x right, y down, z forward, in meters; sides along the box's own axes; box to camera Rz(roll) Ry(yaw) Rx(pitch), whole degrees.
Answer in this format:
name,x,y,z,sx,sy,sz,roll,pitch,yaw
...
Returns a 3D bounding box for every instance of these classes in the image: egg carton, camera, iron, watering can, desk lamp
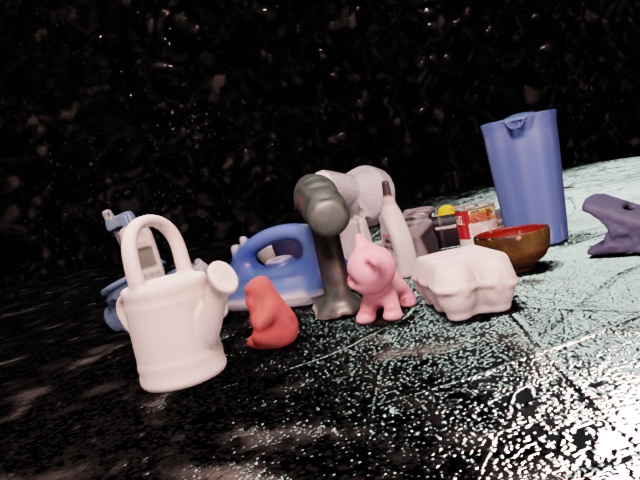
name,x,y,z,sx,sy,sz,roll,pitch,yaw
egg carton,0.181,0.051,0.724,0.107,0.069,0.150,-12,6,-6
camera,0.234,-0.021,1.186,0.136,0.101,0.143,-10,6,13
iron,-0.076,0.040,0.992,0.257,0.141,0.119,-9,6,21
watering can,-0.169,0.064,0.660,0.172,0.194,0.101,-11,6,8
desk lamp,0.059,-0.036,1.110,0.117,0.213,0.204,-7,7,40

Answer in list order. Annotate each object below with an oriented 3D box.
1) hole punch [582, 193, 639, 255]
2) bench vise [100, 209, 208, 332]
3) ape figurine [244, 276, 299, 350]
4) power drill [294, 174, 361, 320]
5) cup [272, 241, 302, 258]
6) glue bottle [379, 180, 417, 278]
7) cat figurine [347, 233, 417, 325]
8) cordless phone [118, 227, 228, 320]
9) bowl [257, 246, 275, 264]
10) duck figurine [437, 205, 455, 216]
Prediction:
name,x,y,z,sx,sy,sz,roll,pitch,yaw
hole punch,0.457,-0.029,0.857,0.100,0.091,0.109,-6,8,42
bench vise,-0.294,0.043,1.006,0.207,0.220,0.121,-12,6,-2
ape figurine,-0.070,0.090,0.723,0.076,0.092,0.078,-10,6,13
power drill,0.008,0.003,0.846,0.075,0.208,0.229,-12,6,-6
cup,-0.043,0.032,1.254,0.117,0.095,0.092,-11,6,4
glue bottle,0.130,-0.020,1.015,0.037,0.173,0.078,-14,6,-20
cat figurine,0.075,0.045,0.755,0.067,0.118,0.128,-9,6,23
cordless phone,-0.229,0.060,0.879,0.093,0.185,0.148,-7,7,39
bowl,-0.075,0.034,1.398,0.167,0.075,0.167,-11,6,1
duck figurine,0.295,-0.037,1.298,0.078,0.086,0.104,-13,6,-15
